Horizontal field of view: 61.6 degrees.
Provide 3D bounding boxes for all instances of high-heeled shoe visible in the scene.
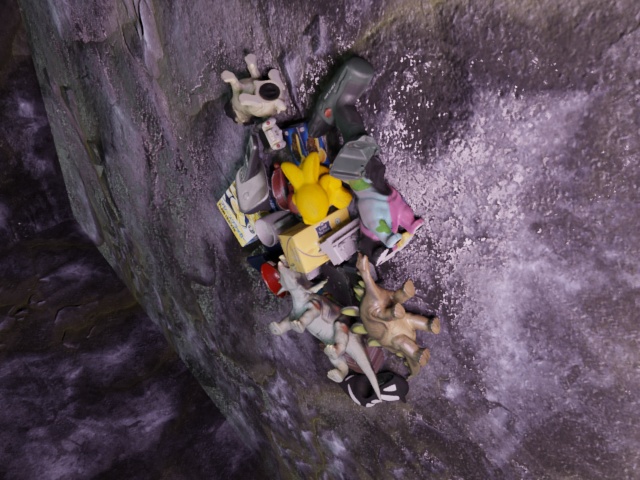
[{"bbox_3d":[0.131,0.389,1.462,0.249,0.086,0.145,3,141,33],"label":"high-heeled shoe"}]

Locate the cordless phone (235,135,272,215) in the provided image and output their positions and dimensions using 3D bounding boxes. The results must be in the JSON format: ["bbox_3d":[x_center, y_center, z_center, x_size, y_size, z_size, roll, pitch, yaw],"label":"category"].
[{"bbox_3d":[-0.166,-0.166,1.378,0.184,0.089,0.147,110,153,-56],"label":"cordless phone"}]

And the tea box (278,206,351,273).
[{"bbox_3d":[-0.003,-0.004,1.255,0.068,0.169,0.098,7,123,54],"label":"tea box"}]

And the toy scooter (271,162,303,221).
[{"bbox_3d":[-0.069,-0.126,1.340,0.184,0.075,0.135,23,133,50],"label":"toy scooter"}]

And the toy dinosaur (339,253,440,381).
[{"bbox_3d":[0.165,0.199,1.213,0.199,0.105,0.470,9,139,44],"label":"toy dinosaur"}]

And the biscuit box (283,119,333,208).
[{"bbox_3d":[-0.015,-0.171,1.235,0.063,0.059,0.202,5,120,53],"label":"biscuit box"}]

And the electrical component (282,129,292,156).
[{"bbox_3d":[-0.062,-0.224,1.291,0.063,0.021,0.093,15,129,49],"label":"electrical component"}]

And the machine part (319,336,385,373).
[{"bbox_3d":[0.083,0.299,1.440,0.179,0.056,0.179,23,155,11],"label":"machine part"}]

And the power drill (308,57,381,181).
[{"bbox_3d":[0.044,-0.217,1.041,0.232,0.086,0.207,126,147,-48],"label":"power drill"}]

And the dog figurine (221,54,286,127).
[{"bbox_3d":[-0.151,-0.318,1.286,0.172,0.121,0.190,53,162,16],"label":"dog figurine"}]

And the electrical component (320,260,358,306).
[{"bbox_3d":[0.057,0.105,1.372,0.115,0.058,0.134,24,134,47],"label":"electrical component"}]

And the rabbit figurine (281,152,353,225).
[{"bbox_3d":[-0.008,-0.102,1.125,0.122,0.173,0.162,-16,112,14],"label":"rabbit figurine"}]

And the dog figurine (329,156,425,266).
[{"bbox_3d":[0.103,-0.074,1.114,0.219,0.108,0.191,55,152,14],"label":"dog figurine"}]

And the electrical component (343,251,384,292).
[{"bbox_3d":[0.097,0.060,1.263,0.048,0.075,0.119,10,121,53],"label":"electrical component"}]

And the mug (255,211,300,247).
[{"bbox_3d":[-0.104,-0.045,1.422,0.081,0.107,0.109,56,144,2],"label":"mug"}]

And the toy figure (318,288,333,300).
[{"bbox_3d":[0.012,0.176,1.475,0.180,0.082,0.089,27,156,30],"label":"toy figure"}]

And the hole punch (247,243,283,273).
[{"bbox_3d":[-0.144,0.068,1.597,0.142,0.092,0.115,-15,107,54],"label":"hole punch"}]

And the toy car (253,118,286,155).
[{"bbox_3d":[-0.117,-0.244,1.262,0.073,0.056,0.202,65,174,-12],"label":"toy car"}]

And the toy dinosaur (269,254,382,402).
[{"bbox_3d":[0.023,0.206,1.321,0.405,0.192,0.131,42,140,-3],"label":"toy dinosaur"}]
